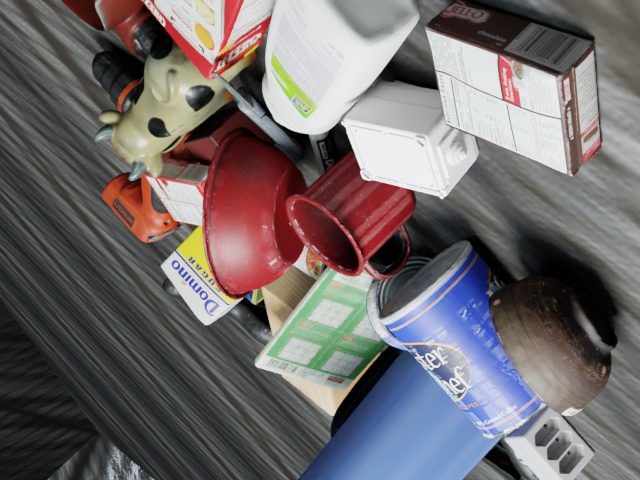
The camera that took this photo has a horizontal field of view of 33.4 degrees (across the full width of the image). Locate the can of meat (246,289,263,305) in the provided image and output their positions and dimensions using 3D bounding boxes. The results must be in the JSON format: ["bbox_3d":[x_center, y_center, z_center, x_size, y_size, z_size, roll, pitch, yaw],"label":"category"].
[{"bbox_3d":[-0.092,0.022,1.289,0.084,0.057,0.102,40,158,12],"label":"can of meat"}]

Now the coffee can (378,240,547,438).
[{"bbox_3d":[0.134,0.085,0.923,0.140,0.102,0.103,48,158,-4],"label":"coffee can"}]

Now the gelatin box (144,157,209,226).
[{"bbox_3d":[-0.133,-0.048,1.122,0.089,0.030,0.073,12,145,39],"label":"gelatin box"}]

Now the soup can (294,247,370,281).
[{"bbox_3d":[-0.007,0.001,1.083,0.102,0.068,0.068,29,152,38],"label":"soup can"}]

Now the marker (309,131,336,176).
[{"bbox_3d":[0.007,-0.068,1.003,0.020,0.020,0.121,32,154,33],"label":"marker"}]

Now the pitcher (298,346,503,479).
[{"bbox_3d":[0.076,0.195,1.028,0.145,0.242,0.149,42,162,8],"label":"pitcher"}]

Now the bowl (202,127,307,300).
[{"bbox_3d":[-0.051,-0.023,0.988,0.055,0.162,0.162,3,140,20],"label":"bowl"}]

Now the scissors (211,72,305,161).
[{"bbox_3d":[-0.071,-0.128,0.956,0.096,0.016,0.201,47,-176,31],"label":"scissors"}]

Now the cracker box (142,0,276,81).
[{"bbox_3d":[-0.095,-0.242,0.818,0.164,0.072,0.214,51,159,3],"label":"cracker box"}]

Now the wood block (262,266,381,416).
[{"bbox_3d":[0.006,0.098,1.194,0.090,0.090,0.206,35,155,26],"label":"wood block"}]

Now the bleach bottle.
[{"bbox_3d":[-0.005,-0.148,0.835,0.102,0.068,0.251,55,162,2],"label":"bleach bottle"}]

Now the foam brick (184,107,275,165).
[{"bbox_3d":[-0.094,-0.099,1.090,0.051,0.053,0.078,54,157,-17],"label":"foam brick"}]

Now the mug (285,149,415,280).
[{"bbox_3d":[0.037,-0.019,0.949,0.117,0.081,0.093,50,158,-8],"label":"mug"}]

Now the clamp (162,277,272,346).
[{"bbox_3d":[-0.092,0.086,1.331,0.210,0.164,0.036,37,112,9],"label":"clamp"}]

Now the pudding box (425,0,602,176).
[{"bbox_3d":[0.127,-0.101,0.705,0.114,0.039,0.090,31,154,38],"label":"pudding box"}]

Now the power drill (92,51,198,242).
[{"bbox_3d":[-0.207,-0.103,1.224,0.185,0.057,0.188,46,143,25],"label":"power drill"}]

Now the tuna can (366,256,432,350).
[{"bbox_3d":[0.087,0.059,0.988,0.086,0.086,0.034,48,160,-4],"label":"tuna can"}]

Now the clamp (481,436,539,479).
[{"bbox_3d":[0.223,0.245,1.122,0.171,0.039,0.120,40,161,18],"label":"clamp"}]

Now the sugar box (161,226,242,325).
[{"bbox_3d":[-0.105,0.020,1.203,0.093,0.048,0.177,53,133,5],"label":"sugar box"}]
